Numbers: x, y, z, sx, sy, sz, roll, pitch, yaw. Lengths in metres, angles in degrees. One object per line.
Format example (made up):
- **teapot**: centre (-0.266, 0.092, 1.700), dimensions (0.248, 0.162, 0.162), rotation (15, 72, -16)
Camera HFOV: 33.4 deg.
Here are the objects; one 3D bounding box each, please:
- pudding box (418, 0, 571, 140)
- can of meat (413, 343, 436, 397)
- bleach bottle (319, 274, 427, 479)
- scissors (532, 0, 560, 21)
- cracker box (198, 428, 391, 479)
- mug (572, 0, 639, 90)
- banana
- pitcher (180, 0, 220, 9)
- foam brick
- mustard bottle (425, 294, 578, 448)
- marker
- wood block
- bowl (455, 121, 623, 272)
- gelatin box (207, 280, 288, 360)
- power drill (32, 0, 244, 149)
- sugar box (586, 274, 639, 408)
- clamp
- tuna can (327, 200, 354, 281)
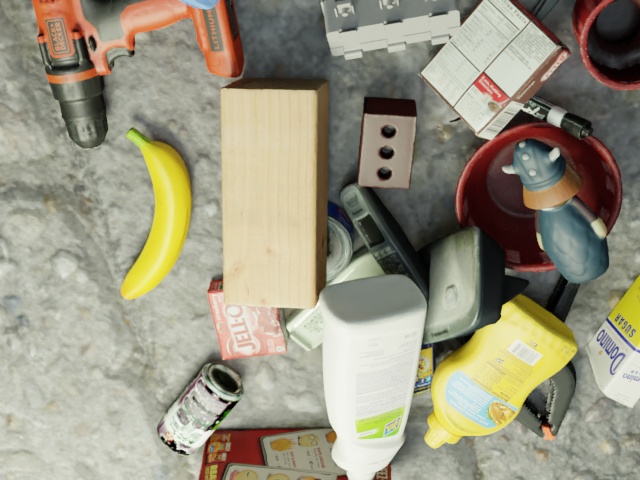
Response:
- **pudding box**: centre (0.160, -0.163, 0.984), dimensions (0.114, 0.039, 0.090), rotation (-48, 67, 21)
- **can of meat**: centre (0.074, 0.126, 1.137), dimensions (0.102, 0.057, 0.084), rotation (-14, 126, -12)
- **bleach bottle**: centre (0.044, 0.153, 1.068), dimensions (0.102, 0.068, 0.251), rotation (-10, 128, -19)
- **scissors**: centre (0.234, -0.277, 0.959), dimensions (0.202, 0.016, 0.096), rotation (-37, 108, 19)
- **cracker box**: centre (-0.028, 0.286, 1.178), dimensions (0.213, 0.164, 0.072), rotation (-1, 120, 3)
- **mug**: centre (0.278, -0.203, 0.958), dimensions (0.093, 0.081, 0.117), rotation (15, 117, -6)
- **banana**: centre (-0.167, -0.021, 1.099), dimensions (0.070, 0.037, 0.198), rotation (15, 117, 14)
- **pitcher**: centre (-0.061, -0.308, 0.857), dimensions (0.145, 0.149, 0.243), rotation (34, 103, -10)
- **foam brick**: centre (0.065, -0.094, 1.040), dimensions (0.053, 0.051, 0.078), rotation (3, 117, 1)
- **mustard bottle**: centre (0.173, 0.148, 1.117), dimensions (0.096, 0.058, 0.192), rotation (33, 111, -11)
- **marker**: centre (0.202, -0.125, 0.994), dimensions (0.121, 0.020, 0.020), rotation (34, 123, 33)
- **wood block**: centre (-0.041, -0.047, 1.019), dimensions (0.090, 0.090, 0.206), rotation (2, 105, 8)
- **bowl**: centre (0.212, -0.051, 1.054), dimensions (0.162, 0.055, 0.162), rotation (1, 117, 2)
- **gelatin box**: centre (-0.077, 0.084, 1.150), dimensions (0.073, 0.030, 0.089), rotation (-6, 117, 6)
- **power drill**: centre (-0.169, -0.180, 1.002), dimensions (0.187, 0.057, 0.184), rotation (-6, 117, 5)
- **sugar box**: centre (0.343, 0.077, 1.094), dimensions (0.048, 0.093, 0.176), rotation (27, 115, -11)
- **clamp**: centre (0.231, 0.122, 1.154), dimensions (0.165, 0.036, 0.210), rotation (-22, 111, 14)
- **tuna can**: centre (-0.007, 0.001, 1.102), dimensions (0.086, 0.033, 0.086), rotation (1, 118, 2)
